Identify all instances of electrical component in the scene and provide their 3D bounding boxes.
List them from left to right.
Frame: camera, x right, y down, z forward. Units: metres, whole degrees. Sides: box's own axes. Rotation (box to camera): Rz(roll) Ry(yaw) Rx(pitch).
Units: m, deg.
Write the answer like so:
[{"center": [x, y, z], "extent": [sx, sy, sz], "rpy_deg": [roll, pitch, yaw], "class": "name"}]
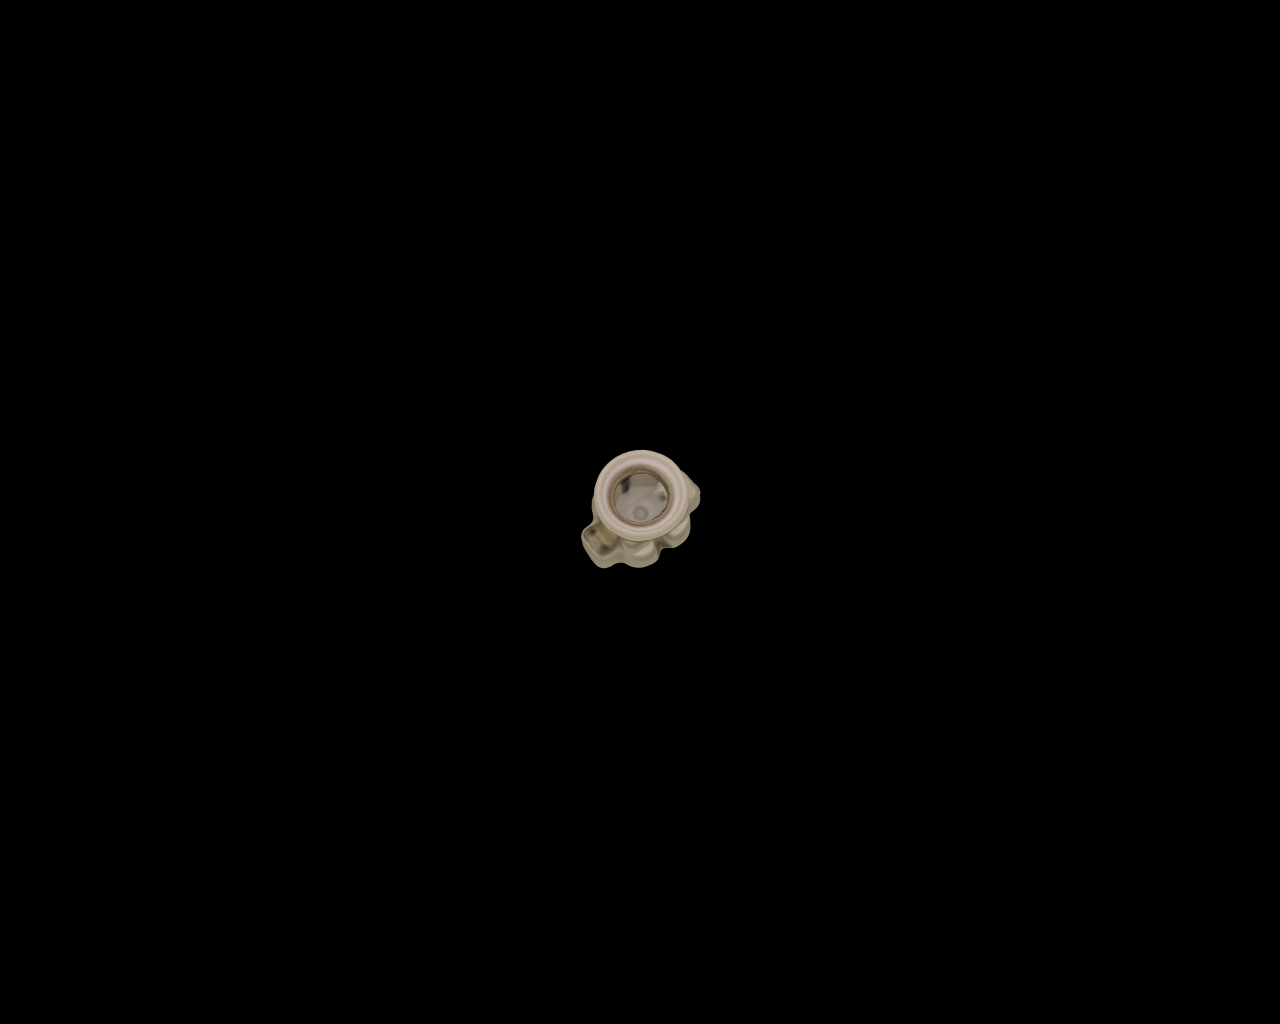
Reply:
[{"center": [0.001, -0.003, 0.650], "extent": [0.078, 0.058, 0.057], "rpy_deg": [-33, -16, -11], "class": "electrical component"}]
